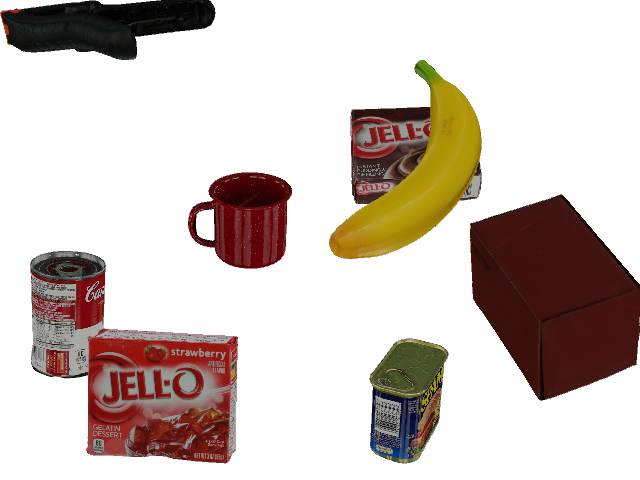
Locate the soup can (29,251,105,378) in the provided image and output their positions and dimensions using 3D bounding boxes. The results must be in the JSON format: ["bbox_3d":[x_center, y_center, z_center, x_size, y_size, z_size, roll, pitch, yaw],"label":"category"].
[{"bbox_3d":[-0.236,0.069,0.994,0.068,0.102,0.068,5,19,-2],"label":"soup can"}]

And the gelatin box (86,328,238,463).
[{"bbox_3d":[-0.096,0.093,0.645,0.089,0.073,0.030,3,6,6],"label":"gelatin box"}]

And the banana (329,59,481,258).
[{"bbox_3d":[0.069,-0.048,0.729,0.070,0.197,0.037,18,-41,10],"label":"banana"}]

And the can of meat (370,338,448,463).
[{"bbox_3d":[0.087,0.160,1.065,0.057,0.084,0.102,12,27,21],"label":"can of meat"}]

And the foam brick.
[{"bbox_3d":[0.109,0.025,0.505,0.051,0.053,0.078,-16,40,-9],"label":"foam brick"}]

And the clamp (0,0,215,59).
[{"bbox_3d":[-0.170,-0.168,0.829,0.172,0.039,0.120,13,23,33],"label":"clamp"}]

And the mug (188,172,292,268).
[{"bbox_3d":[-0.091,-0.020,1.203,0.117,0.081,0.093,-6,30,-15],"label":"mug"}]

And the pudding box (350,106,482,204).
[{"bbox_3d":[0.084,-0.078,0.958,0.113,0.090,0.039,-1,-39,0],"label":"pudding box"}]
